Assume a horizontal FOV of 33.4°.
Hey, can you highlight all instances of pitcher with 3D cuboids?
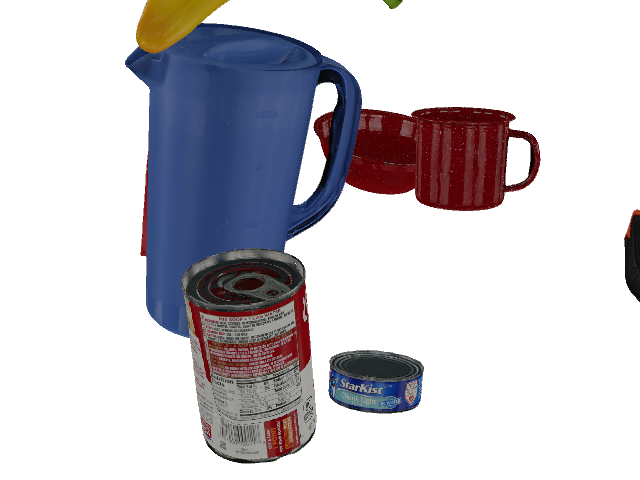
[{"bbox_3d":[-0.069,-0.046,0.864,0.149,0.243,0.144,19,26,22],"label":"pitcher"}]

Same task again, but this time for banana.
[{"bbox_3d":[-0.033,-0.167,0.666,0.197,0.069,0.037,-18,-11,-30],"label":"banana"}]

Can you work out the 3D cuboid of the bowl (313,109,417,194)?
[{"bbox_3d":[0.068,-0.096,1.212,0.162,0.055,0.162,7,27,-4],"label":"bowl"}]

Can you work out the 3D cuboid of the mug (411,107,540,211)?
[{"bbox_3d":[0.139,-0.073,0.965,0.117,0.081,0.093,4,15,13],"label":"mug"}]

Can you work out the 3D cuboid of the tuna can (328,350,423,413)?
[{"bbox_3d":[0.050,0.128,0.969,0.086,0.034,0.086,3,10,-1],"label":"tuna can"}]

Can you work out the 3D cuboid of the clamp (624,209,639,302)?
[{"bbox_3d":[0.267,0.042,0.704,0.120,0.039,0.171,-2,45,-19],"label":"clamp"}]

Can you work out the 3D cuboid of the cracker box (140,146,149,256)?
[{"bbox_3d":[-0.177,-0.071,1.596,0.164,0.214,0.072,10,20,6],"label":"cracker box"}]

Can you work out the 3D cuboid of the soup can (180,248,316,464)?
[{"bbox_3d":[-0.038,0.065,0.597,0.068,0.102,0.068,-4,25,2],"label":"soup can"}]
